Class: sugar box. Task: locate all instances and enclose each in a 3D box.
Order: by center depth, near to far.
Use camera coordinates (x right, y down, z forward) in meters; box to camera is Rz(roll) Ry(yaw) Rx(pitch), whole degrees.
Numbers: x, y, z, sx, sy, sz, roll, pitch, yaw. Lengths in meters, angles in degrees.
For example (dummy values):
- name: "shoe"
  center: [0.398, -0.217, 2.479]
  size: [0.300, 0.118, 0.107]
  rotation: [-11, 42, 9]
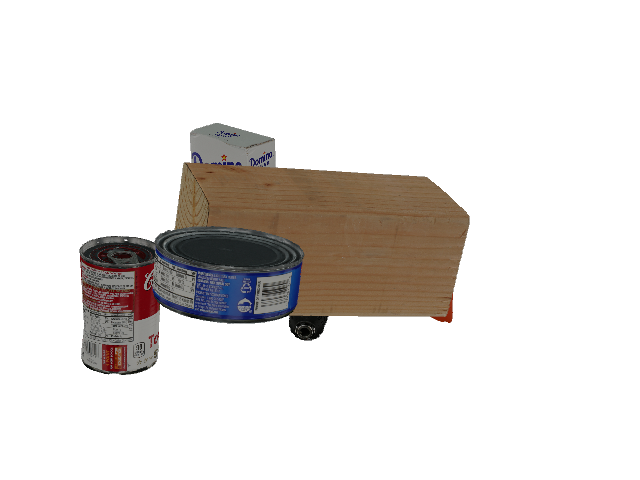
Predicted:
- name: "sugar box"
  center: [-0.088, -0.025, 1.091]
  size: [0.048, 0.176, 0.093]
  rotation: [-23, 30, -39]

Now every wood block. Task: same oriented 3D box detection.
- name: "wood block"
  center: [-0.002, 0.001, 0.826]
  size: [0.205, 0.091, 0.090]
  rotation: [2, 23, -21]

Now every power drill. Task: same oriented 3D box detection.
- name: "power drill"
  center: [0.058, 0.058, 1.234]
  size: [0.187, 0.057, 0.184]
  rotation: [1, 28, 5]

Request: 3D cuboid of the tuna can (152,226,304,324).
- name: "tuna can"
  center: [-0.053, 0.019, 0.615]
  size: [0.086, 0.034, 0.086]
  rotation: [6, 15, -2]

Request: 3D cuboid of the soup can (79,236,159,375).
- name: "soup can"
  center: [-0.171, 0.055, 0.910]
  size: [0.068, 0.102, 0.068]
  rotation: [4, 19, -2]
